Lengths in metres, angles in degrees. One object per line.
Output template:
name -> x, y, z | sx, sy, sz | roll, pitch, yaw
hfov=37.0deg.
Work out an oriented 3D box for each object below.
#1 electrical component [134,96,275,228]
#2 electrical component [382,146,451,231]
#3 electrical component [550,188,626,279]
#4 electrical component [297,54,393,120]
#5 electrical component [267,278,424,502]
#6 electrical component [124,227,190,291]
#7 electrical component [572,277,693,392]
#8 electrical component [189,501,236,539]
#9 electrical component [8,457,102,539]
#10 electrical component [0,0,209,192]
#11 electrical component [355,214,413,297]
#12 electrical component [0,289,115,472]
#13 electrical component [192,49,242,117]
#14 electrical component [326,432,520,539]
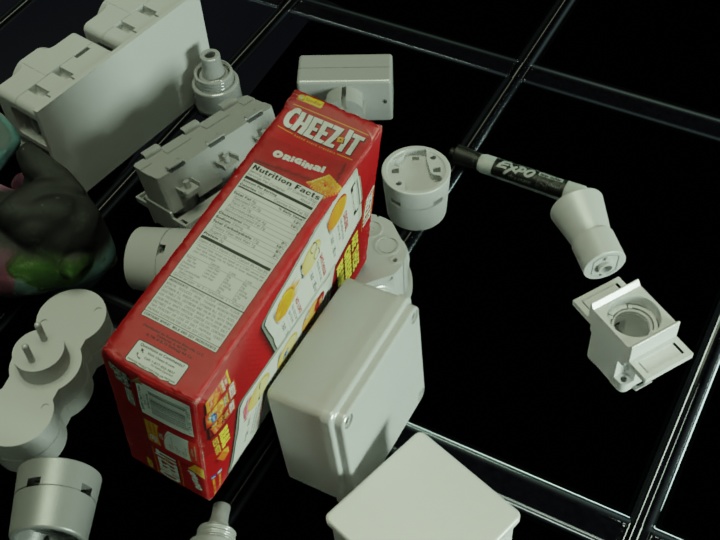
electrical component -> -0.121, -0.089, 0.891 | 0.121, 0.063, 0.079 | -37, 41, -24
electrical component -> 0.046, -0.065, 0.877 | 0.055, 0.047, 0.055 | -2, 50, 2
electrical component -> 0.181, -0.026, 0.841 | 0.044, 0.044, 0.065 | -13, 56, -7
electrical component -> -0.013, -0.148, 0.950 | 0.083, 0.047, 0.075 | 0, 51, 3
electrical component -> -0.006, 0.081, 0.720 | 0.056, 0.108, 0.108 | 20, 54, 22
electrical component -> -0.152, -0.007, 0.837 | 0.047, 0.055, 0.055 | 7, 51, 14
electrical component -> 0.191, 0.049, 0.763 | 0.042, 0.063, 0.081 | -26, 53, -15
electrical component -> -0.094, 0.178, 0.693 | 0.035, 0.035, 0.061 | 2, 48, 5
electrical component -> -0.201, 0.156, 0.706 | 0.055, 0.055, 0.047 | -1, 54, 3
electrical component -> -0.217, -0.161, 0.935 | 0.060, 0.105, 0.186 | 29, 58, 25
electrical component -> 0.000, 0.000, 0.823 | 0.080, 0.051, 0.080 | -2, 50, 2
electrical component -> -0.224, 0.067, 0.767 | 0.052, 0.073, 0.138 | 11, 52, 12
electrical component -> -0.130, -0.168, 0.964 | 0.043, 0.062, 0.043 | -2, 50, 2
electrical component -> 0.040, 0.167, 0.684 | 0.100, 0.048, 0.100 | -38, 58, -25
